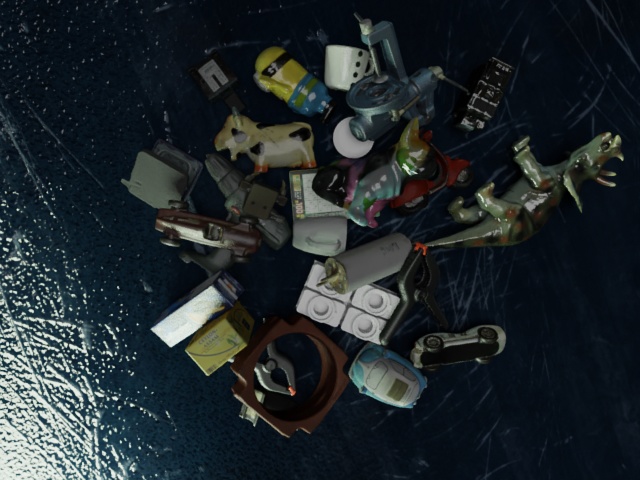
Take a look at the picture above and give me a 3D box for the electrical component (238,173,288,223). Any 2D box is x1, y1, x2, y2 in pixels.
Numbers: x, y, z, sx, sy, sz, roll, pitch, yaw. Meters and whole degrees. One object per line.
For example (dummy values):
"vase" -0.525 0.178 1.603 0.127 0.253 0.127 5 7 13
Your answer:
"electrical component" -0.109 -0.083 1.026 0.102 0.045 0.078 15 110 -13

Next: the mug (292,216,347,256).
"mug" -0.002 -0.003 1.063 0.107 0.110 0.080 3 116 1

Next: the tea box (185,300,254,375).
"tea box" -0.189 0.182 1.042 0.098 0.169 0.068 -39 96 1

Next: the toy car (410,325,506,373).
"toy car" 0.283 0.220 1.104 0.202 0.056 0.073 -7 125 -7

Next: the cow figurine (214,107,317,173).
"cow figurine" -0.108 -0.194 1.052 0.195 0.085 0.127 -4 94 -5

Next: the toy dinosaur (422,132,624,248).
"toy dinosaur" 0.398 -0.067 1.069 0.405 0.131 0.192 -43 95 9

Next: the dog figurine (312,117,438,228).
"dog figurine" 0.110 -0.139 1.013 0.192 0.108 0.219 38 98 23

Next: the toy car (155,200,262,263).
"toy car" -0.210 -0.017 1.010 0.202 0.053 0.089 14 94 -4

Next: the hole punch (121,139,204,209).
"hole punch" -0.304 -0.125 1.062 0.142 0.092 0.115 29 123 -7

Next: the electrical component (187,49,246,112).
"electrical component" -0.197 -0.303 1.058 0.075 0.048 0.119 -33 94 2

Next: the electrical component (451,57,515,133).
"electrical component" 0.309 -0.274 1.042 0.058 0.115 0.134 26 92 -2

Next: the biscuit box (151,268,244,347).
"biscuit box" -0.242 0.135 1.049 0.203 0.059 0.062 -34 107 30

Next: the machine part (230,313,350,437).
"machine part" -0.060 0.263 1.067 0.201 0.087 0.201 43 72 -14

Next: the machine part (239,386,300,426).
"machine part" -0.096 0.355 1.129 0.139 0.039 0.084 15 87 -1

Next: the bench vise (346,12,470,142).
"bench vise" 0.134 -0.298 0.982 0.224 0.129 0.240 -30 132 -4

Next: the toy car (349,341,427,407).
"toy car" 0.143 0.289 1.097 0.162 0.103 0.109 33 94 -3

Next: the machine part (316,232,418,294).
"machine part" 0.098 0.044 1.048 0.243 0.079 0.079 -19 97 -28

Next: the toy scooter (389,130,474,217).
"toy scooter" 0.206 -0.137 1.072 0.184 0.075 0.135 -27 96 -2

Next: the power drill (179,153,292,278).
"power drill" -0.189 -0.030 1.074 0.232 0.086 0.207 39 86 -7

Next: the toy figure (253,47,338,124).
"toy figure" -0.046 -0.300 1.047 0.180 0.082 0.089 32 82 0
